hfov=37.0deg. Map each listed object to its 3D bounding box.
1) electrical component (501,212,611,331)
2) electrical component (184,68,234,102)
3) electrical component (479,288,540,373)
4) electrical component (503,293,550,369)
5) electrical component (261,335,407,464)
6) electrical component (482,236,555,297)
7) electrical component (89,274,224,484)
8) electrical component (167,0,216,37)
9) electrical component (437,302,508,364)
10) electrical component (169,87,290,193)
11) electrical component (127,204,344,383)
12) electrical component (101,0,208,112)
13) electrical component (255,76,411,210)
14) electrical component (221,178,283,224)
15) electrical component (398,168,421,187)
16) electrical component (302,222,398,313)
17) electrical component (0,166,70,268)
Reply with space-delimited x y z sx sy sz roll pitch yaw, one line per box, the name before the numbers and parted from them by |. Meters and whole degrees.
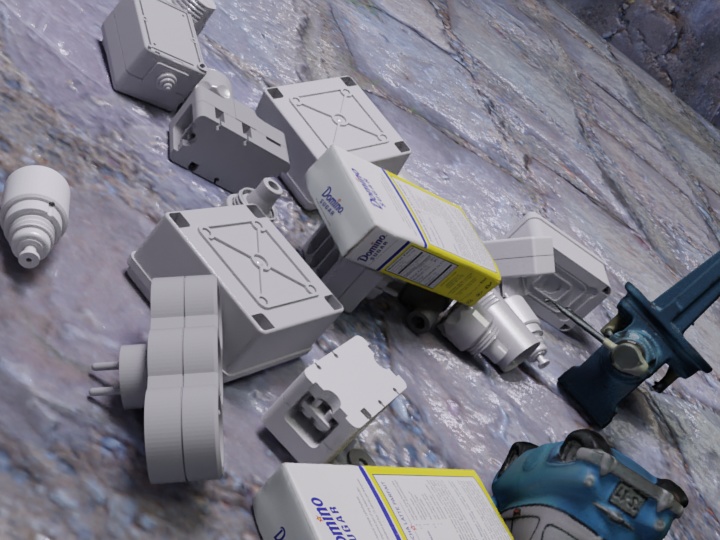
electrical component | 0.199 0.001 1.136 0.113 0.078 0.057 32 30 -21
electrical component | -0.133 -0.157 0.946 0.043 0.043 0.062 29 26 -26
electrical component | 0.123 0.049 0.987 0.081 0.043 0.043 51 26 19
electrical component | 0.154 0.060 1.020 0.040 0.040 0.078 11 39 -49
electrical component | -0.018 0.089 0.703 0.050 0.055 0.089 46 25 8
electrical component | 0.146 0.008 1.065 0.047 0.083 0.075 -4 89 -57
electrical component | -0.117 0.060 0.612 0.074 0.052 0.138 -3 44 -5
electrical component | -0.162 -0.227 0.971 0.043 0.081 0.043 33 26 -19
electrical component | 0.103 0.056 0.949 0.062 0.043 0.043 43 25 -2
electrical component | -0.108 -0.105 0.889 0.089 0.050 0.055 28 29 -29
electrical component | -0.083 0.013 0.731 0.108 0.056 0.109 49 26 15
electrical component | -0.175 -0.179 0.907 0.062 0.061 0.096 18 42 -42
electrical component | -0.029 -0.118 0.985 0.109 0.056 0.108 -18 61 -40
electrical component | -0.083 -0.042 0.812 0.048 0.062 0.048 33 26 -19
electrical component | 0.045 -0.068 1.064 0.062 0.043 0.043 46 25 5
electrical component | 0.000 0.000 0.883 0.077 0.047 0.065 27 29 -30
electrical component | -0.198 -0.030 0.652 0.040 0.040 0.078 27 29 -29
